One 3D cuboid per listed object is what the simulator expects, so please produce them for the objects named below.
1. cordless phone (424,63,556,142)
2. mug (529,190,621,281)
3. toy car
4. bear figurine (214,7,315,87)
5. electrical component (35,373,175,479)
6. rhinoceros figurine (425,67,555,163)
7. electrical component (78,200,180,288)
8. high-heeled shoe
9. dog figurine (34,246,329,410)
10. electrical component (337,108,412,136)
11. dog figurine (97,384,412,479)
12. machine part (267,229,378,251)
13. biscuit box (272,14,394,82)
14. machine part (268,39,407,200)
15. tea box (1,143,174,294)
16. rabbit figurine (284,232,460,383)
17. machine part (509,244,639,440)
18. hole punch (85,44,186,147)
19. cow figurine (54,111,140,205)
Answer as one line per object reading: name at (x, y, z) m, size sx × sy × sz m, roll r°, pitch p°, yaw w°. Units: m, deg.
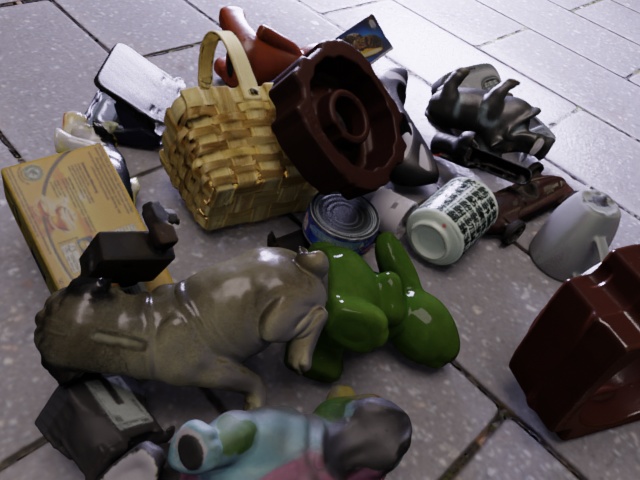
cordless phone at (0.274, -0.193, 0.860) m, size 0.146 × 0.088 × 0.184 m, roll -23°, pitch 60°, yaw -31°
mug at (0.324, -0.002, 0.668) m, size 0.081 × 0.107 × 0.110 m, roll 6°, pitch 44°, yaw -6°
toy car at (0.288, -0.059, 0.754) m, size 0.202 × 0.053 × 0.089 m, roll -21°, pitch 52°, yaw -28°
bear figurine at (-0.053, -0.283, 0.841) m, size 0.196 × 0.120 × 0.132 m, roll -10°, pitch 46°, yaw -24°
electrical component at (-0.183, 0.134, 0.433) m, size 0.119 × 0.047 × 0.075 m, roll 39°, pitch 11°, yaw 20°
rhinoceros figurine at (0.252, -0.177, 0.789) m, size 0.190 × 0.073 × 0.112 m, roll 22°, pitch 88°, yaw 2°
electrical component at (-0.159, 0.008, 0.453) m, size 0.078 × 0.102 × 0.045 m, roll -1°, pitch 65°, yaw -36°
high-heeled shoe at (0.138, -0.179, 0.806) m, size 0.145 × 0.086 × 0.249 m, roll 20°, pitch 55°, yaw 15°
dog figurine at (-0.104, 0.051, 0.429) m, size 0.190 × 0.172 × 0.121 m, roll 24°, pitch 10°, yaw -37°
electrical component at (0.040, -0.147, 0.735) m, size 0.134 × 0.058 × 0.115 m, roll -39°, pitch 52°, yaw 3°
dog figurine at (-0.034, 0.179, 0.411) m, size 0.219 × 0.191 × 0.108 m, roll 4°, pitch 57°, yaw -55°
machine part at (-0.001, -0.002, 0.640) m, size 0.139 × 0.039 × 0.084 m, roll -24°, pitch 65°, yaw -34°
biscuit box at (0.005, -0.240, 0.772) m, size 0.203 × 0.063 × 0.059 m, roll -38°, pitch 104°, yaw -12°
machine part at (0.023, -0.132, 0.604) m, size 0.179 × 0.056 × 0.179 m, roll 18°, pitch 62°, yaw -39°
tea box at (-0.224, 0.002, 0.520) m, size 0.098 × 0.068 × 0.169 m, roll -22°, pitch 78°, yaw -32°
rabbit figurine at (0.059, 0.076, 0.550) m, size 0.170 × 0.121 × 0.159 m, roll 20°, pitch 36°, yaw -20°
machine part at (0.297, 0.092, 0.504) m, size 0.201 × 0.201 × 0.087 m, roll -6°, pitch 47°, yaw -19°
hole punch at (-0.254, -0.182, 0.731) m, size 0.115 × 0.092 × 0.142 m, roll 30°, pitch 36°, yaw -26°
cow figurine at (-0.267, -0.093, 0.640) m, size 0.098 × 0.068 × 0.167 m, roll 1°, pitch 50°, yaw -20°
